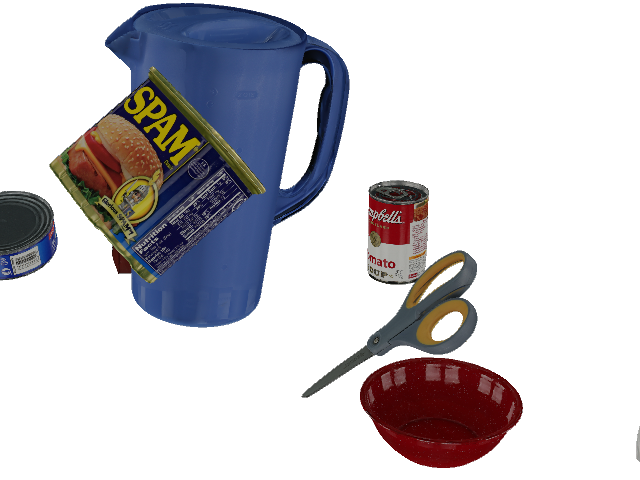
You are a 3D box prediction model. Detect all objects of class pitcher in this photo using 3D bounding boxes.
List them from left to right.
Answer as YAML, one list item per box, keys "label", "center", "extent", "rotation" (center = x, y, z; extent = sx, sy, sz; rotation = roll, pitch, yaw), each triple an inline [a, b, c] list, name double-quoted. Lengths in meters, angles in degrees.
- label: "pitcher"
  center: [-0.079, -0.058, 0.847]
  extent: [0.149, 0.243, 0.144]
  rotation: [20, 27, 24]

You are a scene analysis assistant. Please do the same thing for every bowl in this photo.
- label: "bowl"
  center: [0.119, 0.180, 1.073]
  extent: [0.162, 0.055, 0.162]
  rotation: [1, 24, -1]

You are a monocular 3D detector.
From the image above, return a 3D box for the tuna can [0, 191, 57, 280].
- label: "tuna can"
  center: [-0.275, -0.004, 0.935]
  extent: [0.086, 0.034, 0.086]
  rotation: [0, 41, 0]

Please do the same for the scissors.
- label: "scissors"
  center: [0.059, 0.092, 0.877]
  extent: [0.016, 0.202, 0.096]
  rotation: [32, 20, -30]

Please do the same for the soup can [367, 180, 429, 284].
- label: "soup can"
  center: [0.087, -0.009, 1.212]
  extent: [0.068, 0.102, 0.068]
  rotation: [0, 24, 0]

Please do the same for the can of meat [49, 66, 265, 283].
- label: "can of meat"
  center: [-0.095, -0.037, 0.606]
  extent: [0.102, 0.084, 0.057]
  rotation: [46, -3, 38]

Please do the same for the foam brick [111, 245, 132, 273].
- label: "foam brick"
  center: [-0.178, -0.001, 1.124]
  extent: [0.078, 0.051, 0.053]
  rotation: [-4, 23, -17]

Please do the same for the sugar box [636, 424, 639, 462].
- label: "sugar box"
  center: [0.300, 0.148, 0.718]
  extent: [0.048, 0.093, 0.176]
  rotation: [-15, 30, -37]
